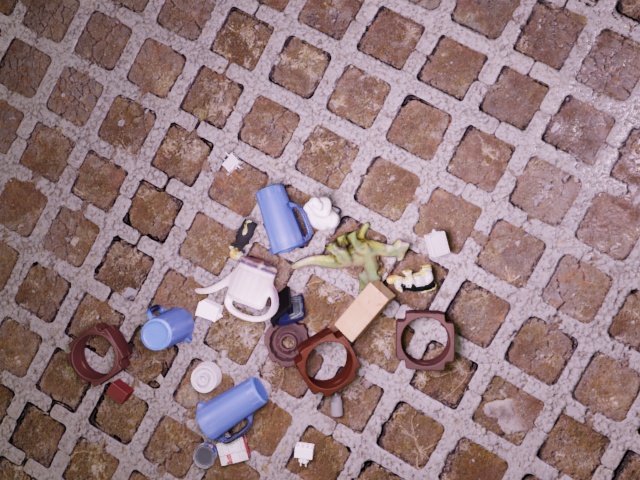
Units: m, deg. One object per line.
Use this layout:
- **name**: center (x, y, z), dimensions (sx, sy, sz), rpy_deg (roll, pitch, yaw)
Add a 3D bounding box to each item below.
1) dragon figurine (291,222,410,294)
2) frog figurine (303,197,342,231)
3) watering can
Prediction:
- **dragon figurine**: center (0.125, 0.088, 1.843), dimensions (0.409, 0.242, 0.123), rpy_deg (-29, 4, 7)
- **frog figurine**: center (0.006, -0.092, 1.825), dimensions (0.138, 0.122, 0.160), rpy_deg (38, 6, 5)
- **watering can**: center (-0.291, 0.161, 1.881), dimensions (0.349, 0.225, 0.103), rpy_deg (19, -6, 23)
